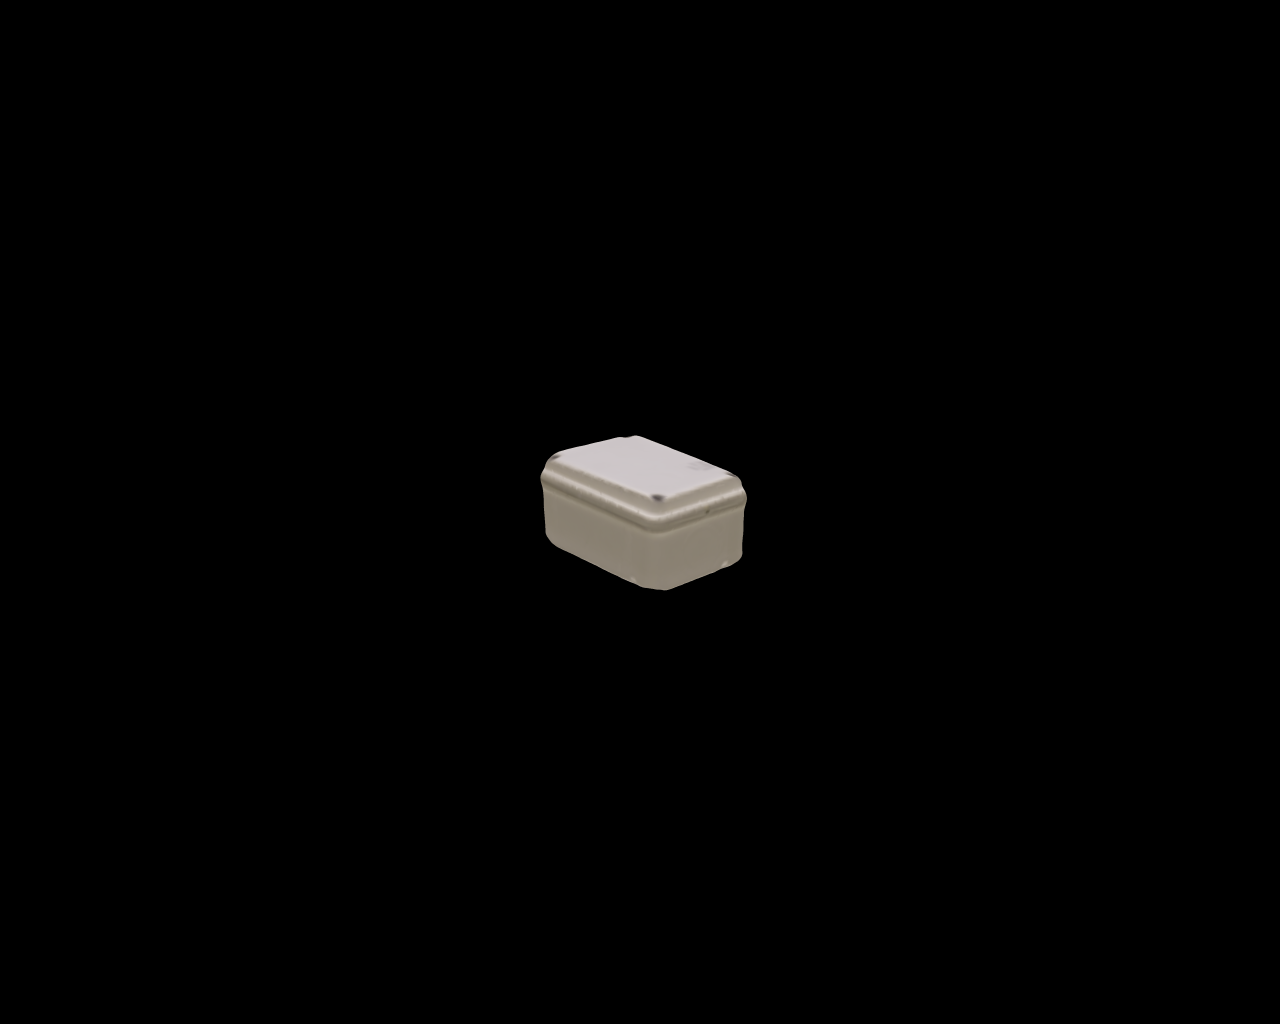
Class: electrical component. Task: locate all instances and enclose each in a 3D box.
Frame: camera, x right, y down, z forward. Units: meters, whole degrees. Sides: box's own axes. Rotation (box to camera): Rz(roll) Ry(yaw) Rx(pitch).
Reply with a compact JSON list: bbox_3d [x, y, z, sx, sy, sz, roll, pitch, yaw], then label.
[{"bbox_3d":[0.001,-0.003,0.650,0.078,0.057,0.113,-17,28,-37],"label":"electrical component"}]
